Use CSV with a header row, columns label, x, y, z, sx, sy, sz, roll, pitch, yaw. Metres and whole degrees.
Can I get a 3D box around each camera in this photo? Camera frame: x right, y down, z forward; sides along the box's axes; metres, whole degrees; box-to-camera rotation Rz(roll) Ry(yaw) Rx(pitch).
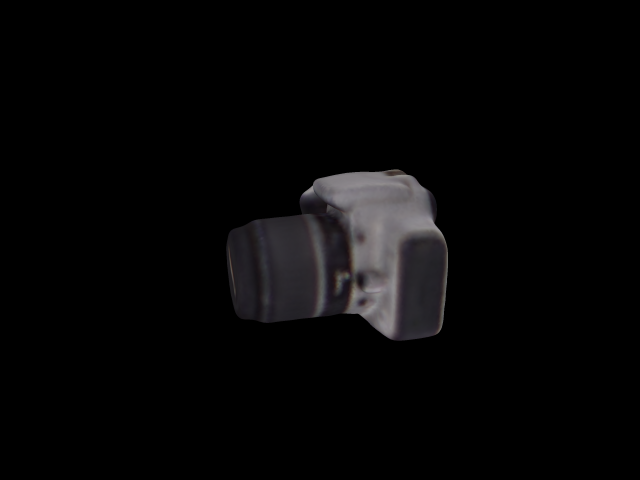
label,x,y,z,sx,sy,sz,roll,pitch,yaw
camera,0.004,0.001,0.400,0.137,0.101,0.143,-6,19,-16
